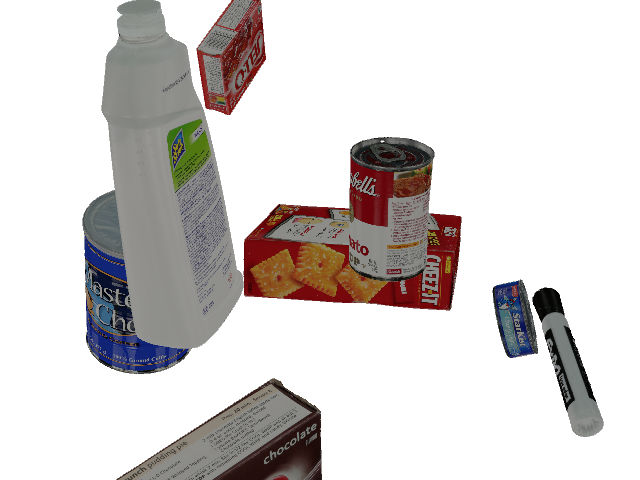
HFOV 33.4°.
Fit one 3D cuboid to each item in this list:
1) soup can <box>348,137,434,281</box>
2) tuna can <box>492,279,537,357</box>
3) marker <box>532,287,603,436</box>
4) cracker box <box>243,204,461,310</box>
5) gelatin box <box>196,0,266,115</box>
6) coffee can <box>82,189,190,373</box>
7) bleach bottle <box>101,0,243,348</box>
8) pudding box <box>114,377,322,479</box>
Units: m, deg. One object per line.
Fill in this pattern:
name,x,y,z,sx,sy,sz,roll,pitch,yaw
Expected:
soup can,0.057,-0.026,0.879,0.068,0.102,0.068,0,26,0
tuna can,0.221,0.089,1.211,0.034,0.086,0.086,-13,-3,14
marker,0.156,0.073,0.681,0.020,0.020,0.121,0,39,-4
cracker box,0.039,0.016,1.141,0.214,0.072,0.164,4,15,9
gelatin box,-0.082,-0.175,1.005,0.030,0.089,0.073,16,-38,15
coffee can,-0.164,0.036,0.975,0.102,0.140,0.103,5,37,-4
bleach bottle,-0.108,-0.049,0.761,0.068,0.251,0.102,7,34,16
pudding box,-0.050,0.130,0.496,0.039,0.090,0.113,30,47,34
